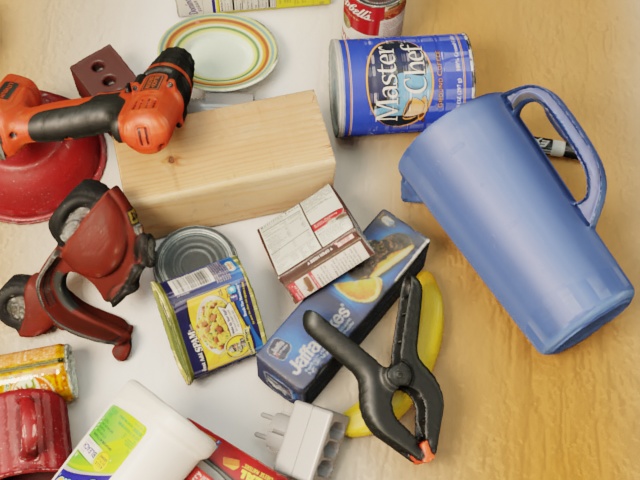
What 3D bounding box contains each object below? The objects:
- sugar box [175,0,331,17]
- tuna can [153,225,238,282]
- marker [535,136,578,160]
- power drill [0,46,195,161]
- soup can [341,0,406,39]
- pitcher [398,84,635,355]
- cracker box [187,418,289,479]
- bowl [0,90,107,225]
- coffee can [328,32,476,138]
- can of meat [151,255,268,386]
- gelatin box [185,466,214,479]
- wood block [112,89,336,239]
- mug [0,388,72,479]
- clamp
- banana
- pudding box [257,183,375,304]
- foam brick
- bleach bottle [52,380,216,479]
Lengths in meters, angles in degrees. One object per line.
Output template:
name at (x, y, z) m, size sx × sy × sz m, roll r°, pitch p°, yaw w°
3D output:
sugar box at (-0.079, -0.308, 1.214) m, size 0.176 × 0.048 × 0.093 m, roll -6°, pitch 64°, yaw 0°
tuna can at (-0.122, 0.029, 1.055) m, size 0.086 × 0.034 × 0.086 m, roll 1°, pitch 64°, yaw -1°
marker at (0.228, -0.102, 1.136) m, size 0.121 × 0.020 × 0.020 m, roll 9°, pitch 64°, yaw 3°
power drill at (-0.218, -0.135, 1.031) m, size 0.188 × 0.057 × 0.184 m, roll -6°, pitch 29°, yaw 7°
soup can at (0.059, -0.249, 1.157) m, size 0.068 × 0.102 × 0.068 m, roll 1°, pitch 64°, yaw -2°
pitcher at (0.199, -0.021, 1.031) m, size 0.144 × 0.149 × 0.243 m, roll -26°, pitch 71°, yaw -19°
cracker box at (-0.103, 0.287, 0.910) m, size 0.164 × 0.072 × 0.213 m, roll 29°, pitch 68°, yaw 12°
bowl at (-0.304, -0.099, 1.101) m, size 0.162 × 0.055 × 0.162 m, roll 1°, pitch 64°, yaw -2°
coffee can at (0.083, -0.162, 1.115) m, size 0.140 × 0.103 × 0.103 m, roll -4°, pitch 64°, yaw -4°
can of meat at (-0.102, 0.073, 0.999) m, size 0.083 × 0.102 × 0.057 m, roll -21°, pitch 29°, yaw -14°
gelatin box at (-0.100, 0.243, 0.872) m, size 0.073 × 0.030 × 0.089 m, roll 34°, pitch 68°, yaw 16°
wood block at (-0.096, -0.075, 1.075) m, size 0.206 × 0.090 × 0.091 m, roll -12°, pitch 66°, yaw -8°
mug at (-0.259, 0.178, 0.936) m, size 0.093 × 0.117 × 0.081 m, roll -4°, pitch 59°, yaw -18°
clamp at (0.071, 0.116, 0.970) m, size 0.120 × 0.039 × 0.171 m, roll -28°, pitch 88°, yaw -16°
banana at (0.074, 0.117, 1.016) m, size 0.070 × 0.037 × 0.197 m, roll 34°, pitch 68°, yaw 12°
pudding box at (-0.007, 0.001, 1.027) m, size 0.090 × 0.039 × 0.113 m, roll -33°, pitch 27°, yaw 3°
foam brick at (-0.220, -0.156, 1.132) m, size 0.053 × 0.051 × 0.078 m, roll -34°, pitch 70°, yaw -16°
bleach bottle at (-0.199, 0.238, 0.867) m, size 0.250 × 0.068 × 0.103 m, roll -52°, pitch 36°, yaw -12°
